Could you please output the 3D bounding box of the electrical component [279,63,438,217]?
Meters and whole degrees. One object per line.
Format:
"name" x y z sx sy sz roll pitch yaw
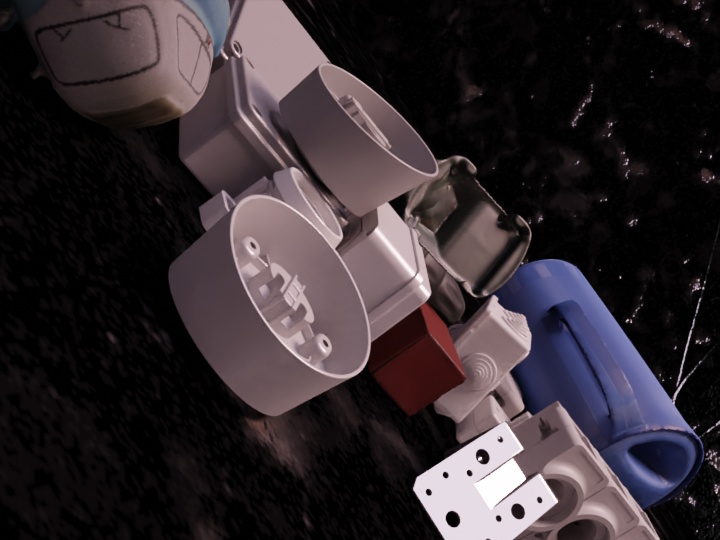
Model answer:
"electrical component" -0.003 -0.084 0.681 0.099 0.064 0.099 53 11 -15

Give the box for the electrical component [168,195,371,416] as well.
"electrical component" -0.042 0.017 0.513 0.099 0.064 0.099 53 11 -14

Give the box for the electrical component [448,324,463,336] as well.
"electrical component" 0.108 0.077 1.075 0.065 0.044 0.044 30 27 -57

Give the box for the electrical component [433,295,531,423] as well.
"electrical component" 0.094 0.072 0.870 0.048 0.099 0.100 43 10 4

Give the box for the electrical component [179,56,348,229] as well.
"electrical component" -0.065 -0.071 0.705 0.108 0.056 0.108 50 12 -28

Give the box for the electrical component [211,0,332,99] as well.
"electrical component" -0.077 -0.147 0.805 0.108 0.056 0.108 49 34 -33

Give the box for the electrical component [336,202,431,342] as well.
"electrical component" 0.000 0.000 0.721 0.057 0.078 0.113 50 12 -15

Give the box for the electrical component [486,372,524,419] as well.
"electrical component" 0.110 0.103 0.973 0.055 0.050 0.089 51 11 -22

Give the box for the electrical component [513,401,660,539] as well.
"electrical component" 0.160 0.188 0.828 0.150 0.089 0.061 50 12 -27

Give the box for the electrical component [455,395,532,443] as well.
"electrical component" 0.132 0.141 0.884 0.083 0.076 0.047 54 10 -8

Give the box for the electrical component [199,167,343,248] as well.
"electrical component" -0.048 -0.024 0.636 0.078 0.057 0.058 48 13 -36
